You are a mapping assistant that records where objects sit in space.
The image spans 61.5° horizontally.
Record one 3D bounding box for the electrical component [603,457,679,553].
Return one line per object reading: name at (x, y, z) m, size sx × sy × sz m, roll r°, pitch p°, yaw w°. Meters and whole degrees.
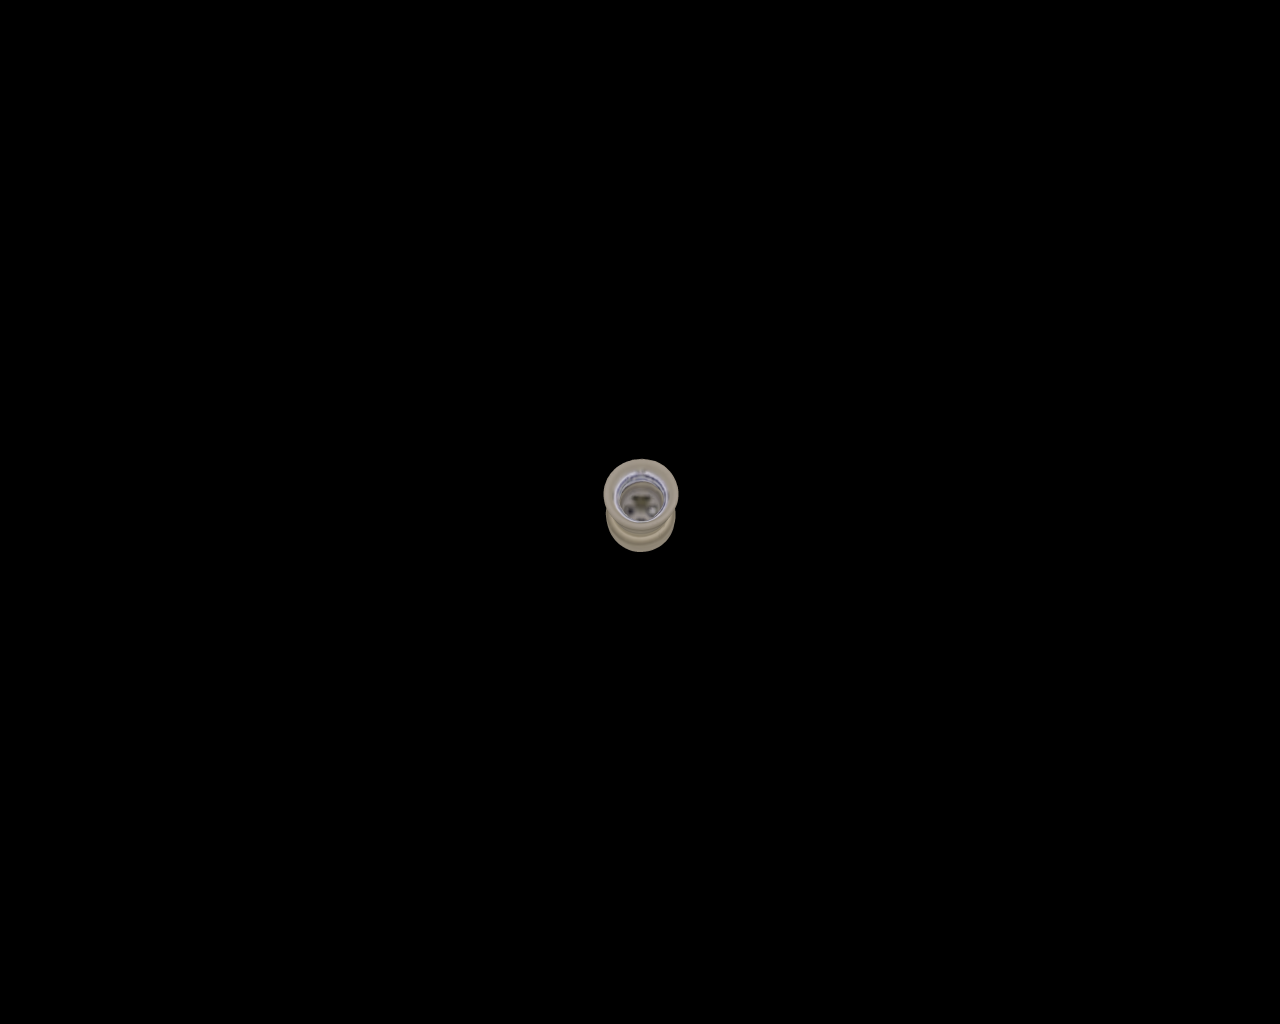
electrical component at (0.001, -0.003, 0.650) m, size 0.045 × 0.045 × 0.055 m, roll 0°, pitch -20°, yaw 0°
